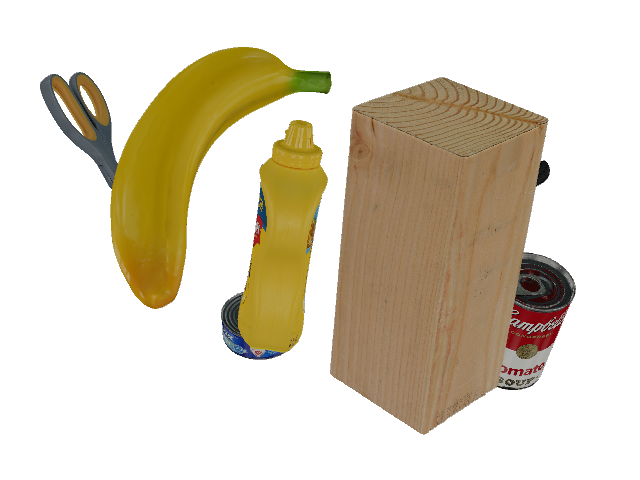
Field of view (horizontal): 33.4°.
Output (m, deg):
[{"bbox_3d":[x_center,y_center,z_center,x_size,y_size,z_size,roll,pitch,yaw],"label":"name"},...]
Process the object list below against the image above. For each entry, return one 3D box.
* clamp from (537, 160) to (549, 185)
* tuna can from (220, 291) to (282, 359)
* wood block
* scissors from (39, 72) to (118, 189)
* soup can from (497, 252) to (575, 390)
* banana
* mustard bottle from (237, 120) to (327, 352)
[{"bbox_3d":[0.164,-0.053,1.155,0.120,0.039,0.171,23,49,21],"label":"clamp"},{"bbox_3d":[-0.068,0.093,1.190,0.086,0.034,0.086,0,36,0],"label":"tuna can"},{"bbox_3d":[0.074,0.010,0.707,0.090,0.206,0.091,-24,40,-39],"label":"wood block"},{"bbox_3d":[-0.190,-0.074,0.988,0.016,0.201,0.096,-23,28,19],"label":"scissors"},{"bbox_3d":[0.169,0.070,0.909,0.068,0.102,0.068,6,42,-5],"label":"soup can"},{"bbox_3d":[-0.060,-0.047,0.529,0.070,0.037,0.197,17,46,15],"label":"banana"},{"bbox_3d":[-0.030,-0.008,0.905,0.058,0.192,0.096,9,22,-3],"label":"mustard bottle"}]
